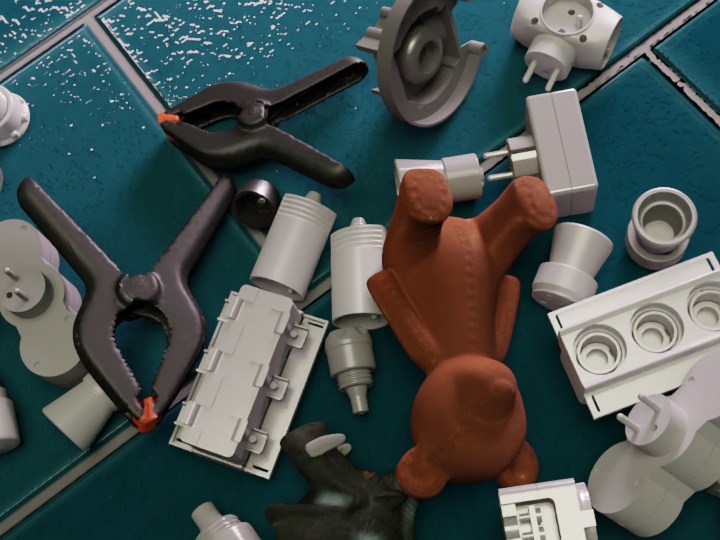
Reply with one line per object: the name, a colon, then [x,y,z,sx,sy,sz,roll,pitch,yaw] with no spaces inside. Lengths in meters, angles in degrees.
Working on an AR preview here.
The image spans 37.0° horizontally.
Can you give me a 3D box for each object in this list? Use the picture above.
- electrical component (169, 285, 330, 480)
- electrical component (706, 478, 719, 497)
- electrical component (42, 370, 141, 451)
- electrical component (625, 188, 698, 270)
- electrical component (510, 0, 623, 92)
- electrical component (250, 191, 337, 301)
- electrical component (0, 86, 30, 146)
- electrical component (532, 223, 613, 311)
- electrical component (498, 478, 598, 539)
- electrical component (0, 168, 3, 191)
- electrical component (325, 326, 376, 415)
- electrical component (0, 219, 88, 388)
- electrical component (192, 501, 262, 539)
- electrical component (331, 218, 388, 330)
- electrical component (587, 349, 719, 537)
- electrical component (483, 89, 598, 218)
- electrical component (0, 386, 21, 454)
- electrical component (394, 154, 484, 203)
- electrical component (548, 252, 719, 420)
electrical component: [-0.082,0.077,0.770,0.079,0.063,0.121,17,73,13]
electrical component: [0.262,0.154,0.704,0.066,0.047,0.076,21,75,15]
electrical component: [-0.194,0.095,0.792,0.044,0.044,0.065,39,74,19]
electrical component: [0.215,-0.028,0.772,0.045,0.055,0.045,-3,70,7]
electrical component: [0.154,-0.175,0.840,0.077,0.044,0.079,24,75,15]
electrical component: [-0.048,-0.022,0.813,0.043,0.043,0.081,17,73,13]
electrical component: [-0.303,-0.132,0.877,0.048,0.062,0.048,-2,76,8]
electrical component: [0.153,0.000,0.776,0.045,0.045,0.055,20,74,14]
electrical component: [0.121,0.168,0.695,0.056,0.089,0.050,-9,69,4]
electrical component: [-0.329,-0.029,0.849,0.074,0.052,0.138,30,76,17]
electrical component: [-0.005,0.073,0.777,0.035,0.035,0.061,-12,72,3]
electrical component: [-0.247,0.019,0.808,0.052,0.073,0.138,-31,69,-4]
electrical component: [-0.093,0.189,0.742,0.048,0.048,0.062,-39,63,-7]
electrical component: [0.000,0.000,0.798,0.043,0.043,0.081,-4,69,6]
electrical component: [0.197,0.104,0.692,0.074,0.052,0.138,35,107,-23]
electrical component: [0.132,-0.083,0.808,0.076,0.047,0.083,-10,69,4]
electrical component: [-0.279,0.103,0.800,0.040,0.040,0.078,-19,69,1]
electrical component: [0.061,-0.067,0.816,0.065,0.044,0.044,-9,69,-1]
electrical component: [0.201,0.048,0.742,0.121,0.063,0.078,-21,68,0]
